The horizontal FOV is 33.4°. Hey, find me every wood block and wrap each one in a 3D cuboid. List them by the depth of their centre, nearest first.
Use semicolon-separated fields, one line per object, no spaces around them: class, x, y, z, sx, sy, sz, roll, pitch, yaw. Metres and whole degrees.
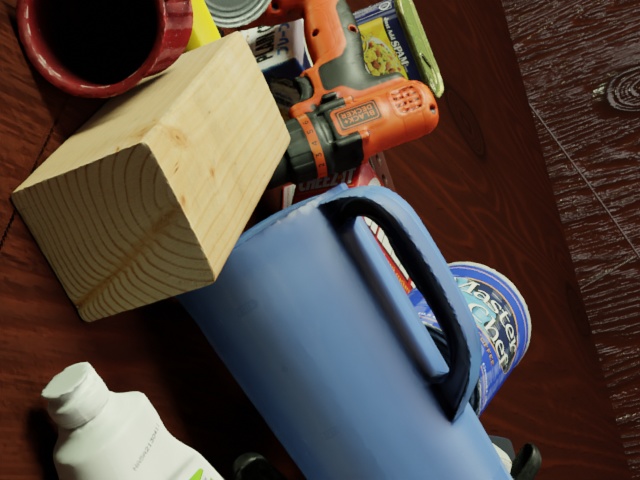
wood block;-0.094;-0.048;0.669;0.206;0.091;0.090;-69;138;-61

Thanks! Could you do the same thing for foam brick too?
foam brick;0.045;-0.055;1.116;0.078;0.051;0.053;71;20;-3

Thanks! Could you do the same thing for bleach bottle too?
bleach bottle;-0.071;0.168;0.589;0.250;0.068;0.102;61;20;-22

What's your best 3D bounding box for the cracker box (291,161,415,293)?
cracker box;0.029;0.064;0.882;0.164;0.072;0.213;52;39;-44

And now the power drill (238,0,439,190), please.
power drill;-0.019;-0.136;0.872;0.057;0.184;0.188;92;-23;-68

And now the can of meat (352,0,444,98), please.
can of meat;0.057;-0.168;0.988;0.102;0.084;0.057;66;20;-14

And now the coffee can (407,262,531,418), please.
coffee can;0.092;0.085;0.806;0.140;0.103;0.103;-33;104;-60

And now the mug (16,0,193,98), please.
mug;-0.117;-0.143;0.657;0.093;0.117;0.081;65;15;-8

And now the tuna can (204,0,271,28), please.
tuna can;-0.077;-0.207;0.822;0.034;0.086;0.086;24;-34;58

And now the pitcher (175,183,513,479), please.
pitcher;0.029;0.089;0.682;0.243;0.145;0.149;57;-9;1

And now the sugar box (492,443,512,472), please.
sugar box;0.100;0.243;0.851;0.093;0.048;0.176;-153;-101;-78

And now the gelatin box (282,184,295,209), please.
gelatin box;-0.006;0.001;0.958;0.073;0.030;0.089;54;26;-43

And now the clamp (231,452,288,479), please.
clamp;-0.012;0.188;0.717;0.120;0.039;0.171;55;-8;6

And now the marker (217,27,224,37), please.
marker;-0.085;-0.115;0.836;0.020;0.020;0.121;35;49;-60

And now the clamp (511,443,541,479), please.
clamp;0.106;0.277;0.932;0.036;0.164;0.210;-104;-166;-75

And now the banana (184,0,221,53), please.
banana;-0.104;-0.158;0.767;0.069;0.037;0.197;-81;151;-42
